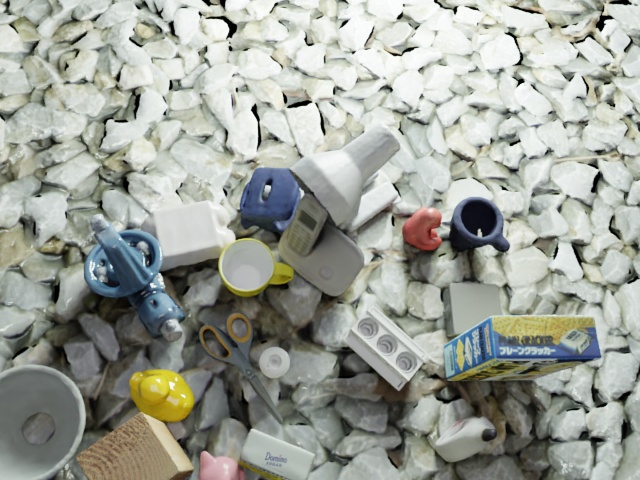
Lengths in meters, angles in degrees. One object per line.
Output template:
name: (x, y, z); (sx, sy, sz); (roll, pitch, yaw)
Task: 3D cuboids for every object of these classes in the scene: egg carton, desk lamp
egg carton: (-0.223, -0.007, 0.970); (0.150, 0.069, 0.107); (-14, 71, -13)
desk lamp: (0.049, -0.100, 0.965); (0.203, 0.213, 0.118); (-36, 77, -19)

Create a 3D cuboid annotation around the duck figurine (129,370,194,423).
duck figurine: (-0.242, 0.232, 0.865); (0.104, 0.086, 0.077); (28, 68, 4)

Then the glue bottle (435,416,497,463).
glue bottle: (0.228, 0.294, 0.856); (0.078, 0.173, 0.037); (-40, 78, -19)

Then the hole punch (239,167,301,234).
hole punch: (-0.086, -0.074, 1.003); (0.101, 0.091, 0.109); (14, 67, -2)

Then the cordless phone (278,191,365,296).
cordless phone: (0.009, 0.003, 0.935); (0.147, 0.185, 0.094); (36, 69, 7)

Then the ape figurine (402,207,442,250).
ape figurine: (0.190, -0.027, 1.021); (0.076, 0.092, 0.078); (6, 68, -5)

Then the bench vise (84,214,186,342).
bench vise: (-0.269, 0.049, 0.861); (0.207, 0.219, 0.122); (33, 68, 6)

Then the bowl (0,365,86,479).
bowl: (-0.419, 0.271, 0.832); (0.167, 0.074, 0.167); (3, 68, -7)

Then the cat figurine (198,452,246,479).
cat figurine: (-0.137, 0.364, 0.810); (0.067, 0.117, 0.128); (-5, 69, -9)

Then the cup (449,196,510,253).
cup: (0.280, -0.011, 1.026); (0.117, 0.095, 0.092); (43, 70, 10)
